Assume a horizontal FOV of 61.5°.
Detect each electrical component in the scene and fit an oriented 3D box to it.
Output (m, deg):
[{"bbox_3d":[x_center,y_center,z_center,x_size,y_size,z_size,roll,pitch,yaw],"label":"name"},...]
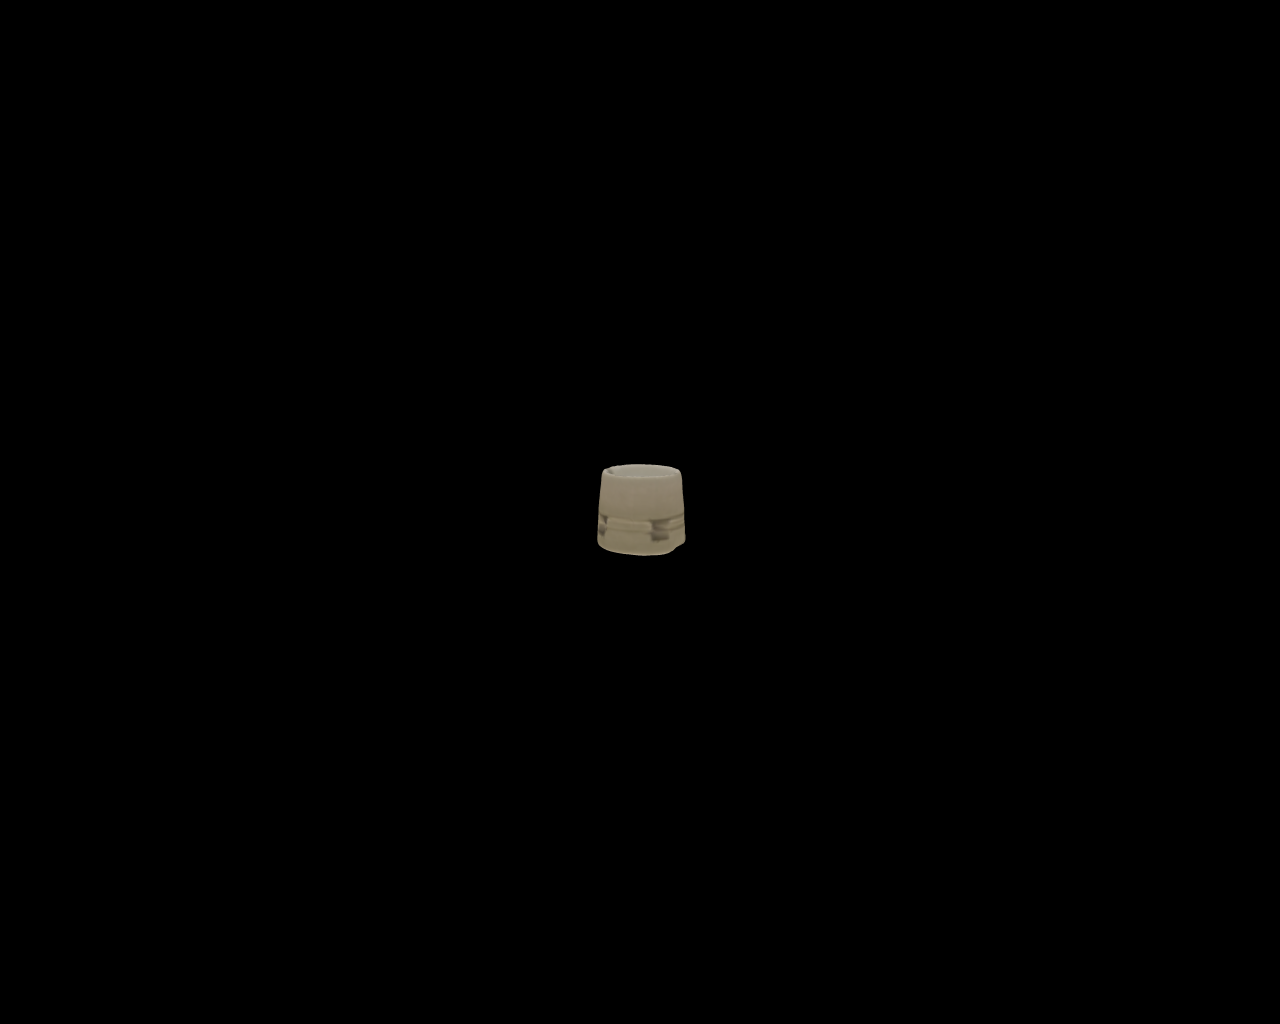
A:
[{"bbox_3d":[0.001,-0.003,0.650,0.055,0.047,0.055,0,11,0],"label":"electrical component"}]
